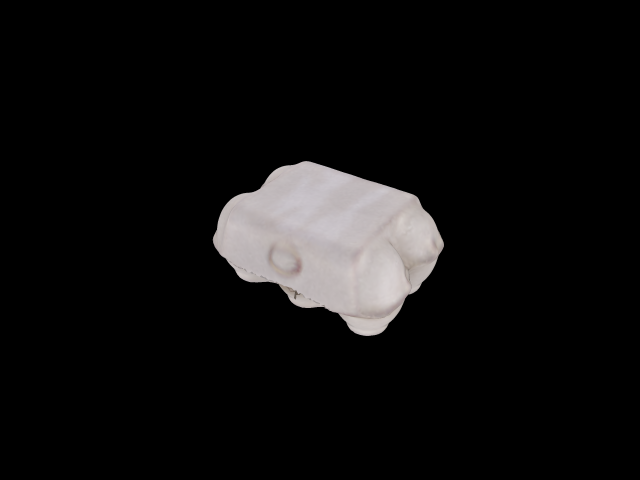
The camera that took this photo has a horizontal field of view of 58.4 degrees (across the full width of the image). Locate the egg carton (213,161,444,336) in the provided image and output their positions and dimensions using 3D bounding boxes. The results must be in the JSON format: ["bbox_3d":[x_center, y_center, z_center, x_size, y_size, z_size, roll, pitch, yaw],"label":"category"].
[{"bbox_3d":[0.004,0.001,0.400,0.150,0.069,0.107,21,41,26],"label":"egg carton"}]
